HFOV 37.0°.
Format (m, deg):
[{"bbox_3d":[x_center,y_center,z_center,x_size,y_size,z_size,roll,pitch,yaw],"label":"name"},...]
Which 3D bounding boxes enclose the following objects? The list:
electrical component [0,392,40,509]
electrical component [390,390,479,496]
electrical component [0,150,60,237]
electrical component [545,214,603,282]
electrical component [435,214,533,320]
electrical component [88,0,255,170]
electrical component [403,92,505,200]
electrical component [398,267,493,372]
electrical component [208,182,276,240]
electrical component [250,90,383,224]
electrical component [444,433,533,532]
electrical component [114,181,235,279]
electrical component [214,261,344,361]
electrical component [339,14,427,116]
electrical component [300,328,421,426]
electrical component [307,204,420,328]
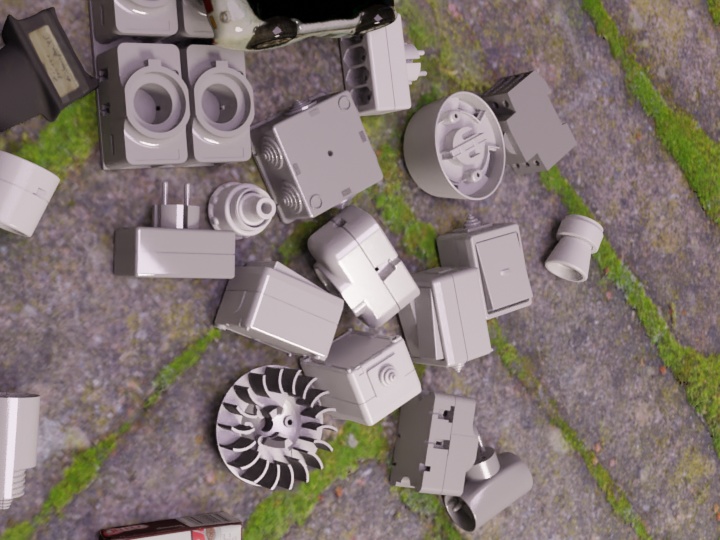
[{"bbox_3d":[-0.254,0.130,0.771,0.043,0.043,0.081,4,88,-33],"label":"electrical component"},{"bbox_3d":[0.070,0.157,0.982,0.056,0.050,0.089,13,83,-32],"label":"electrical component"},{"bbox_3d":[-0.250,-0.054,0.769,0.055,0.055,0.047,26,80,-31],"label":"electrical component"},{"bbox_3d":[0.216,-0.022,1.082,0.045,0.045,0.055,33,72,-29],"label":"electrical component"},{"bbox_3d":[0.117,-0.005,1.006,0.062,0.061,0.096,-16,99,-32],"label":"electrical component"},{"bbox_3d":[-0.146,-0.174,0.832,0.105,0.060,0.186,-6,93,-33],"label":"electrical component"},{"bbox_3d":[0.090,-0.112,0.986,0.099,0.064,0.099,0,90,-33],"label":"electrical component"},{"bbox_3d":[0.074,0.049,0.977,0.061,0.062,0.096,-15,98,-32],"label":"electrical component"},{"bbox_3d":[-0.090,-0.049,0.868,0.048,0.062,0.048,0,90,-34],"label":"electrical component"},{"bbox_3d":[-0.037,-0.097,0.912,0.100,0.048,0.099,-31,107,-30],"label":"electrical component"},{"bbox_3d":[0.116,0.193,1.016,0.077,0.043,0.079,-28,105,-30],"label":"electrical component"},{"bbox_3d":[-0.145,-0.032,0.842,0.083,0.047,0.075,1,89,-33],"label":"electrical component"},{"bbox_3d":[-0.060,0.034,0.889,0.096,0.062,0.061,25,77,-31],"label":"electrical component"},{"bbox_3d":[0.028,-0.182,0.956,0.076,0.047,0.083,-10,96,-33],"label":"electrical component"},{"bbox_3d":[0.005,0.093,0.911,0.062,0.096,0.061,-31,109,-29],"label":"electrical component"},{"bbox_3d":[0.000,0.000,0.923,0.059,0.054,0.095,-39,120,-9],"label":"electrical component"}]
